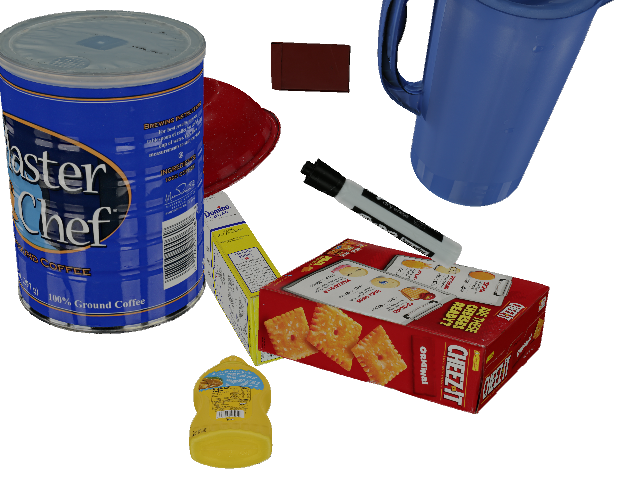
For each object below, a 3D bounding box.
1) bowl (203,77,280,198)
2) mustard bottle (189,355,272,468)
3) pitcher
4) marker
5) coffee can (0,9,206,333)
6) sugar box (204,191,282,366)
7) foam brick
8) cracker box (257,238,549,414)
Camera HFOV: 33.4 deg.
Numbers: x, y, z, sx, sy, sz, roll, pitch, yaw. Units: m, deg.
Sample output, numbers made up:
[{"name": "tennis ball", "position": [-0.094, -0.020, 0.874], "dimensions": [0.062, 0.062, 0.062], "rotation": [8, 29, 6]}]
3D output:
[{"name": "bowl", "position": [-0.118, -0.092, 0.903], "dimensions": [0.162, 0.055, 0.162], "rotation": [-16, 32, 10]}, {"name": "mustard bottle", "position": [-0.108, 0.199, 1.308], "dimensions": [0.096, 0.058, 0.191], "rotation": [-2, 27, -2]}, {"name": "pitcher", "position": [0.138, -0.145, 0.920], "dimensions": [0.149, 0.243, 0.144], "rotation": [36, 55, 21]}, {"name": "marker", "position": [0.040, -0.019, 0.717], "dimensions": [0.121, 0.020, 0.020], "rotation": [31, -6, -9]}, {"name": "coffee can", "position": [-0.111, -0.038, 0.556], "dimensions": [0.103, 0.140, 0.103], "rotation": [2, 28, -1]}, {"name": "sugar box", "position": [-0.081, 0.035, 1.077], "dimensions": [0.048, 0.093, 0.176], "rotation": [-14, 40, -17]}, {"name": "foam brick", "position": [-0.011, -0.186, 1.149], "dimensions": [0.078, 0.051, 0.053], "rotation": [0, 11, -14]}, {"name": "cracker box", "position": [0.075, 0.071, 0.960], "dimensions": [0.214, 0.072, 0.163], "rotation": [14, 22, 27]}]
